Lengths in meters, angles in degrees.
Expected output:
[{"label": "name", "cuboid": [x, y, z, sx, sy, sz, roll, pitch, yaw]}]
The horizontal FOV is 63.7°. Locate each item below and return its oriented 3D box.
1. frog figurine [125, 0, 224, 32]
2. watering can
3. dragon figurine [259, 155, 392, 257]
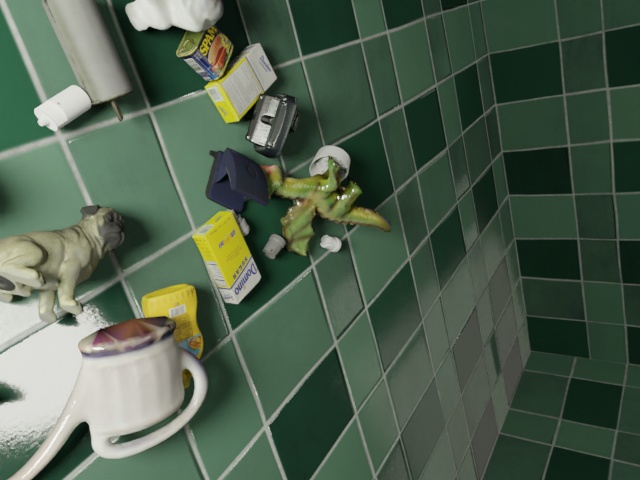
[{"label": "frog figurine", "cuboid": [-0.259, -0.418, 0.933, 0.139, 0.160, 0.120, 39, -10, 22]}, {"label": "watering can", "cuboid": [-0.337, 0.249, 0.823, 0.350, 0.223, 0.104, -12, 9, -41]}, {"label": "dragon figurine", "cuboid": [0.004, -0.064, 1.277, 0.404, 0.243, 0.124, 45, -1, -32]}]
